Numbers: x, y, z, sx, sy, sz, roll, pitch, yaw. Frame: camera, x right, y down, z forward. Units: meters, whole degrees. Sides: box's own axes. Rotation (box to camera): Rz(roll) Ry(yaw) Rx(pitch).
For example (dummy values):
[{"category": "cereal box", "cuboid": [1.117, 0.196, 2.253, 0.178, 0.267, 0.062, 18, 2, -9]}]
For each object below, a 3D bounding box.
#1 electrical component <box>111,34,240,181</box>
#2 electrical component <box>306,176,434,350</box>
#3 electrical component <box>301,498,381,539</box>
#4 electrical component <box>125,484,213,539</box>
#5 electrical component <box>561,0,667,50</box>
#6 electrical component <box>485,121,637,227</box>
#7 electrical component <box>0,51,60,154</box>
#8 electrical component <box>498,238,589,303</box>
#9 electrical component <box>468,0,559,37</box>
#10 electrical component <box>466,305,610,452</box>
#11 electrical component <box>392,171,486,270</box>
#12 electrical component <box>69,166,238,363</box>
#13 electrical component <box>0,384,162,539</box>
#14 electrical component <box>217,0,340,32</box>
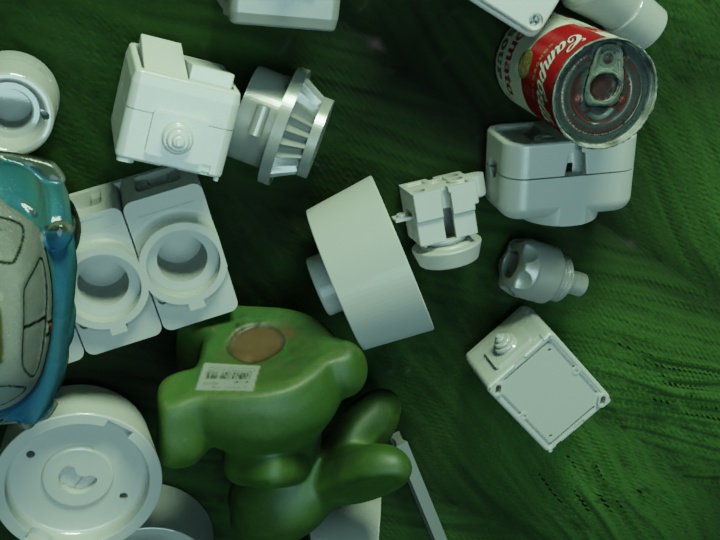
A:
[{"category": "electrical component", "cuboid": [-0.108, -0.096, 0.630, 0.062, 0.096, 0.061, 11, 109, -19]}, {"category": "electrical component", "cuboid": [0.000, 0.000, 0.699, 0.060, 0.108, 0.108, -22, 117, 2]}, {"category": "electrical component", "cuboid": [-0.009, 0.211, 0.792, 0.064, 0.099, 0.099, -7, 115, -6]}, {"category": "electrical component", "cuboid": [-0.156, 0.215, 0.771, 0.108, 0.060, 0.108, -6, 114, -13]}, {"category": "electrical component", "cuboid": [0.170, -0.173, 0.705, 0.065, 0.044, 0.044, 30, 102, -29]}, {"category": "electrical component", "cuboid": [0.135, -0.067, 0.733, 0.095, 0.053, 0.059, -6, 114, -13]}, {"category": "electrical component", "cuboid": [-0.205, -0.097, 0.631, 0.055, 0.047, 0.055, -6, 114, -13]}, {"category": "electrical component", "cuboid": [0.133, 0.003, 0.769, 0.062, 0.043, 0.043, 15, 108, -22]}, {"category": "electrical component", "cuboid": [0.086, -0.217, 0.654, 0.109, 0.056, 0.108, 26, 104, -24]}, {"category": "electrical component", "cuboid": [0.124, 0.073, 0.786, 0.062, 0.061, 0.096, -42, 117, 5]}, {"category": "electrical component", "cuboid": [0.056, -0.033, 0.732, 0.066, 0.048, 0.055, -14, 108, -9]}, {"category": "electrical component", "cuboid": [-0.162, 0.000, 0.676, 0.150, 0.061, 0.089, -18, 116, -7]}, {"category": "electrical component", "cuboid": [-0.190, 0.129, 0.725, 0.108, 0.060, 0.108, -6, 114, -13]}, {"category": "electrical component", "cuboid": [-0.047, -0.168, 0.616, 0.062, 0.096, 0.061, 1, 114, -15]}]
